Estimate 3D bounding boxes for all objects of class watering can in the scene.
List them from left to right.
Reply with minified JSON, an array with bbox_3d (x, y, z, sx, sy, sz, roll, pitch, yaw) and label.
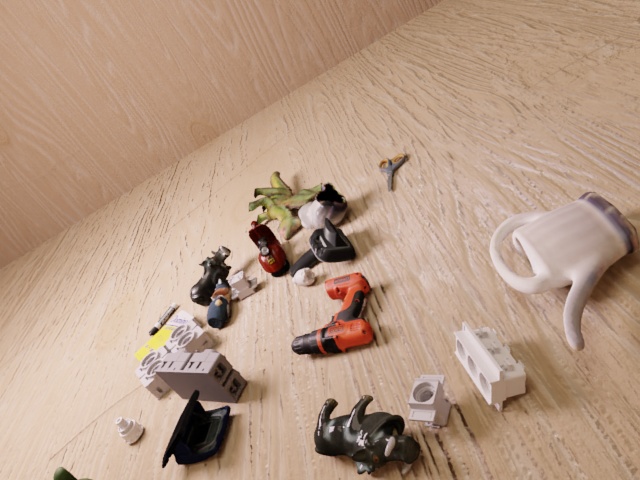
[{"bbox_3d":[0.424,0.032,0.864,0.223,0.102,0.355,-28,28,9],"label":"watering can"}]

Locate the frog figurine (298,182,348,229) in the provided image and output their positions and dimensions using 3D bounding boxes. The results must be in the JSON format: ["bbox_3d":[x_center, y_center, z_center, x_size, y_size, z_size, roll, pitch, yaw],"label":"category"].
[{"bbox_3d":[0.005,-0.076,1.505,0.141,0.122,0.156,-87,22,-48],"label":"frog figurine"}]

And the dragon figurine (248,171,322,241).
[{"bbox_3d":[-0.096,-0.140,1.717,0.242,0.119,0.420,-4,38,15],"label":"dragon figurine"}]
